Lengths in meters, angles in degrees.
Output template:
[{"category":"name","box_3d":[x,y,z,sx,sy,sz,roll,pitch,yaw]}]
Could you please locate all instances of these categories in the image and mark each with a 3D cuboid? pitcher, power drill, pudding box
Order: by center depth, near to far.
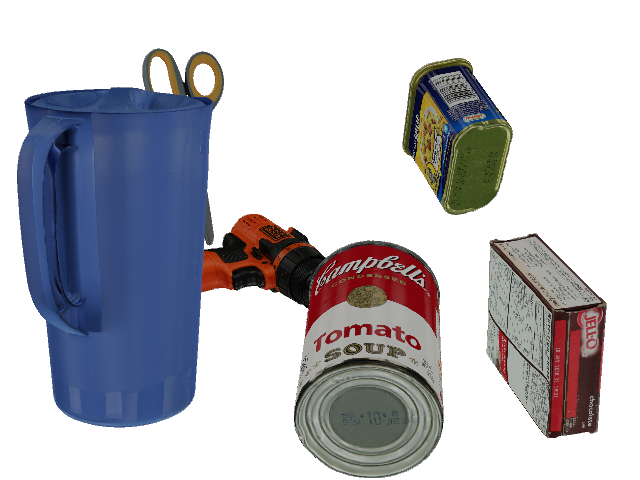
[{"category":"pudding box","box_3d":[0.141,0.058,0.681,0.039,0.090,0.113,-7,24,-11]},{"category":"pitcher","box_3d":[-0.152,0.012,0.784,0.149,0.243,0.145,-4,15,-23]},{"category":"power drill","box_3d":[-0.085,0.041,0.955,0.187,0.057,0.185,-15,26,-26]}]

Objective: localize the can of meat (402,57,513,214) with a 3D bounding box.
[{"category":"can of meat","box_3d":[0.113,-0.084,0.884,0.057,0.084,0.102,-13,-42,-15]}]

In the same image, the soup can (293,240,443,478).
[{"category":"soup can","box_3d":[0.024,0.055,0.510,0.068,0.068,0.102,0,31,5]}]

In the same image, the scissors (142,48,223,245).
[{"category":"scissors","box_3d":[-0.118,-0.105,1.092,0.096,0.202,0.016,-30,14,-31]}]
